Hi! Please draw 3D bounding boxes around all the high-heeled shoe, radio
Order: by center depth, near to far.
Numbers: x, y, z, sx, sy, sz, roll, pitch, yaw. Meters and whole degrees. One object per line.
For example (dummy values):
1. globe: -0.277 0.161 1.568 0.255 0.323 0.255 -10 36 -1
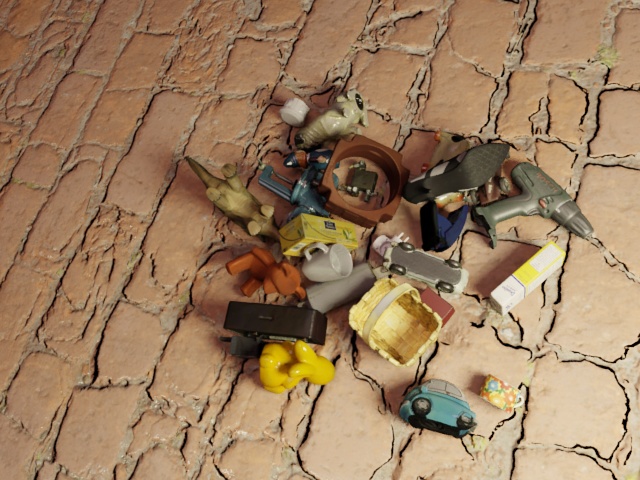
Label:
1. high-heeled shoe: 0.309 -0.154 1.247 0.249 0.145 0.086 -26 99 -5
2. radio: -0.101 0.201 1.290 0.230 0.131 0.073 4 71 20

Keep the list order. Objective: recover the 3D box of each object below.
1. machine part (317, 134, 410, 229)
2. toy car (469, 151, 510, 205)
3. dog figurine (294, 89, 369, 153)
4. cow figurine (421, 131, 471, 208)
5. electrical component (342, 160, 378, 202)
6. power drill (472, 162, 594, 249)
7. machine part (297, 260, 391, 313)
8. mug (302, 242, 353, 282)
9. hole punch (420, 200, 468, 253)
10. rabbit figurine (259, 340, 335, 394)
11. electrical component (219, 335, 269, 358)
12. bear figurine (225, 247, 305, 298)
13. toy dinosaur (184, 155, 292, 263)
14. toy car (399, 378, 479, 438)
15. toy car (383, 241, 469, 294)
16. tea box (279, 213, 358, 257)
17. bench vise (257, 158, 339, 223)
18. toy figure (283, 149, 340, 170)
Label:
1. machine part: 0.106 -0.143 1.338 0.201 0.087 0.201 23 75 -5
2. toy car: 0.397 -0.158 1.258 0.089 0.053 0.202 -17 33 34
3. dog figurine: 0.024 -0.329 1.484 0.191 0.121 0.172 -11 31 33
4. cow figurine: 0.318 -0.166 1.322 0.127 0.085 0.195 15 74 30
5. electrical component: 0.107 -0.156 1.407 0.078 0.045 0.102 16 75 25
6. power drill: 0.471 -0.059 1.227 0.207 0.086 0.232 -30 62 10
7. machine part: 0.055 0.115 1.301 0.243 0.079 0.079 -24 64 9
8. mug: 0.004 0.054 1.262 0.107 0.109 0.081 -21 41 38
9. hole punch: 0.289 -0.028 1.255 0.092 0.142 0.115 1 83 -8
10. rabbit figurine: -0.049 0.286 1.244 0.173 0.162 0.122 10 60 4
11. electrical component: -0.194 0.264 1.329 0.119 0.074 0.048 0 69 14
12. bear figurine: -0.130 0.096 1.324 0.132 0.120 0.196 -36 33 -12
13. toy dinosaur: -0.226 -0.103 1.409 0.105 0.198 0.472 -41 72 -10
14. toy car: 0.252 0.346 1.133 0.162 0.109 0.103 10 55 13
15. toy car: 0.244 0.065 1.247 0.202 0.056 0.073 21 76 6
16. tea box: -0.003 -0.004 1.304 0.098 0.169 0.068 -33 59 41
17. bench vise: -0.070 -0.119 1.401 0.241 0.128 0.223 31 74 9
18. toy figure: -0.023 -0.217 1.457 0.155 0.064 0.058 2 65 4
